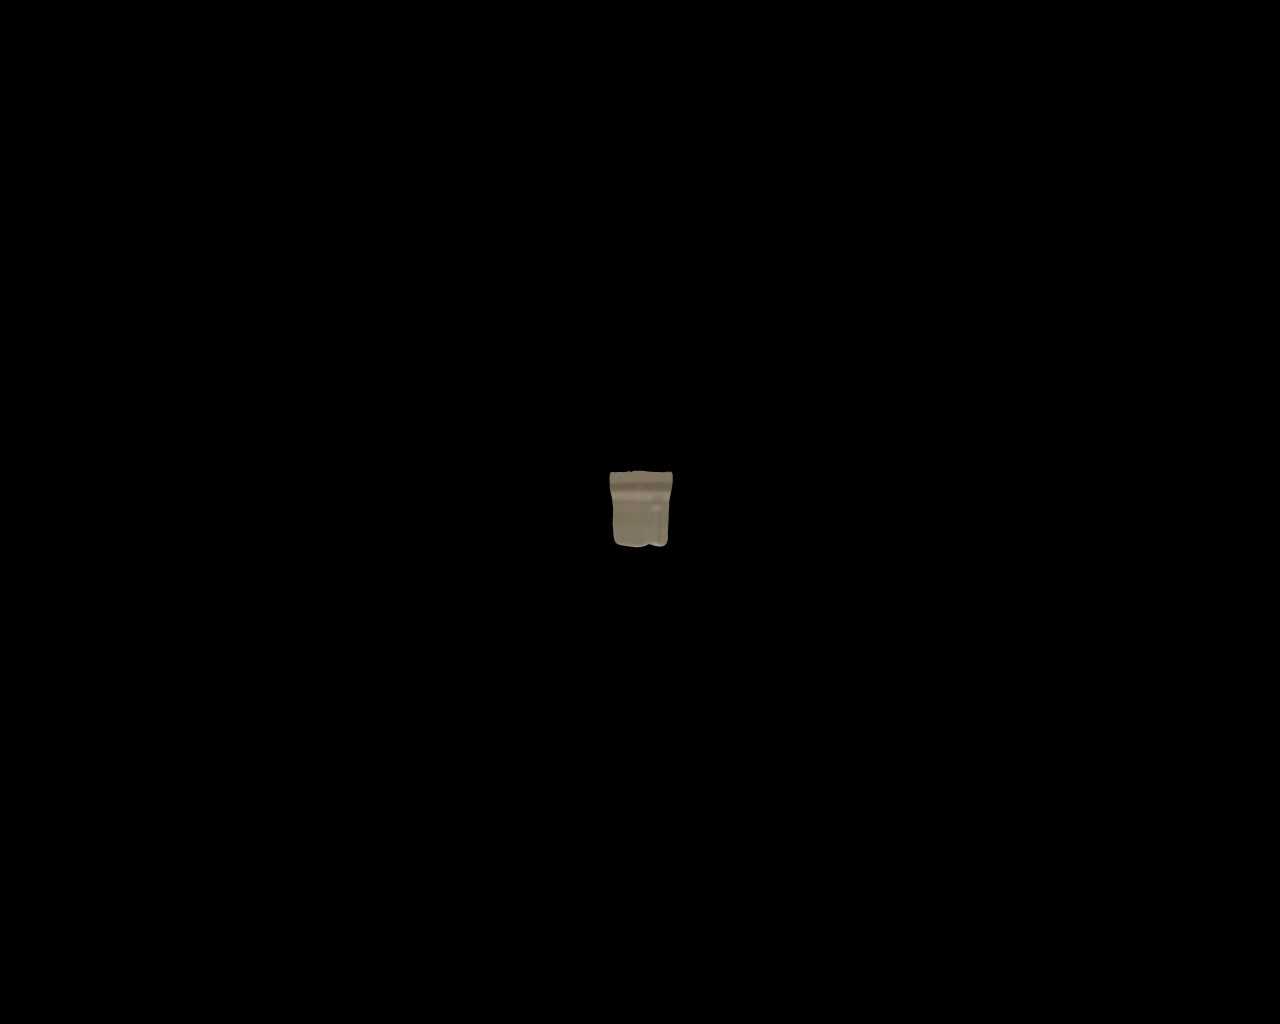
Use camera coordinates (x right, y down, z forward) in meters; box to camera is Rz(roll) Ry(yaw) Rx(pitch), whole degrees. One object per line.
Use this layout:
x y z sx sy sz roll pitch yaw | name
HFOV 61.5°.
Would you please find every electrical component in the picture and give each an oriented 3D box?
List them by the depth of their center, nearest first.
0.001 -0.003 0.650 0.040 0.046 0.040 0 0 0 | electrical component
